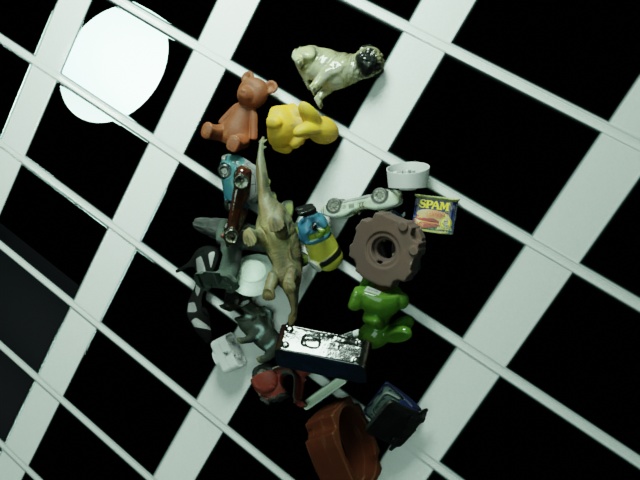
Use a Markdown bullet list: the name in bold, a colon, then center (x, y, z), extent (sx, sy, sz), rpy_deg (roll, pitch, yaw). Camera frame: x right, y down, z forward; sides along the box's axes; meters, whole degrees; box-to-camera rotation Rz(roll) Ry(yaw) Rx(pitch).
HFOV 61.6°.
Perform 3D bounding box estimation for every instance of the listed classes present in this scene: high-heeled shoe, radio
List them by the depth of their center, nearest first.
- **radio**: center (0.008, 0.272, 1.288), extent (0.230, 0.131, 0.073), rpy_deg (8, 59, 8)
- **high-heeled shoe**: center (-0.293, 0.143, 1.448), extent (0.145, 0.086, 0.248), rpy_deg (-22, 92, 4)

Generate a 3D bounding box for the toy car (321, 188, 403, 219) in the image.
- **toy car**: center (0.099, -0.085, 1.294), extent (0.202, 0.073, 0.056), rpy_deg (-12, 88, 19)

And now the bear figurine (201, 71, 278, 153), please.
- **bear figurine**: center (-0.197, -0.328, 1.361), extent (0.120, 0.132, 0.195), rpy_deg (30, 108, 13)

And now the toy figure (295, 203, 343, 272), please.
- **toy figure**: center (-0.002, -0.002, 1.299), extent (0.089, 0.082, 0.179), rpy_deg (-8, 118, 17)

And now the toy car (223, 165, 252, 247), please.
- **toy car**: center (-0.199, -0.080, 1.304), extent (0.053, 0.089, 0.202), rpy_deg (8, 104, -14)

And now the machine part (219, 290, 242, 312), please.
- **machine part**: center (-0.230, 0.127, 1.403), extent (0.084, 0.039, 0.139), rpy_deg (-23, 40, 15)

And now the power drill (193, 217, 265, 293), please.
- **power drill**: center (-0.250, 0.033, 1.377), extent (0.232, 0.207, 0.085), rpy_deg (7, 135, 12)

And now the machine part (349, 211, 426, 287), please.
- **machine part**: center (0.152, 0.022, 1.234), extent (0.180, 0.056, 0.179), rpy_deg (4, 97, 30)

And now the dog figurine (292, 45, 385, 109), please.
- **dog figurine**: center (0.042, -0.433, 1.297), extent (0.191, 0.121, 0.172), rpy_deg (-30, 86, 4)

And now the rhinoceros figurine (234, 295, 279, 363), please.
- **rhinoceros figurine**: center (-0.160, 0.228, 1.399), extent (0.112, 0.073, 0.190), rpy_deg (-43, 79, 17)

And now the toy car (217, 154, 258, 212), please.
- **toy car**: center (-0.196, -0.144, 1.379), extent (0.103, 0.109, 0.161), rpy_deg (-7, 95, 12)

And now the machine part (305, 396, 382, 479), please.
- **machine part**: center (0.056, 0.489, 1.268), extent (0.087, 0.201, 0.201), rpy_deg (-28, 84, 21)

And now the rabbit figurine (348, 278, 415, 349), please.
- **rabbit figurine**: center (0.147, 0.186, 1.287), extent (0.159, 0.121, 0.170), rpy_deg (13, 115, 11)

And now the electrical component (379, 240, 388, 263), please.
- **electrical component**: center (0.134, 0.038, 1.302), extent (0.078, 0.045, 0.102), rpy_deg (-14, 88, 18)

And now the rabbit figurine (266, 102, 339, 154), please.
- **rabbit figurine**: center (-0.038, -0.280, 1.308), extent (0.173, 0.162, 0.122), rpy_deg (10, 83, 1)

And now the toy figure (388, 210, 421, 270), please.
- **toy figure**: center (0.192, 0.004, 1.275), extent (0.058, 0.064, 0.154), rpy_deg (-32, 74, 55)

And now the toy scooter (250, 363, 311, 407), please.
- **toy scooter**: center (-0.090, 0.369, 1.366), extent (0.184, 0.075, 0.135), rpy_deg (-21, 62, 14)

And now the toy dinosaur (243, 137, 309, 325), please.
- **toy dinosaur**: center (-0.105, -0.019, 1.299), extent (0.105, 0.198, 0.470), rpy_deg (-9, 96, 14)

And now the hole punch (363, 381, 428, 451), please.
- **hole punch**: center (0.174, 0.420, 1.295), extent (0.116, 0.092, 0.142), rpy_deg (32, 102, -15)
